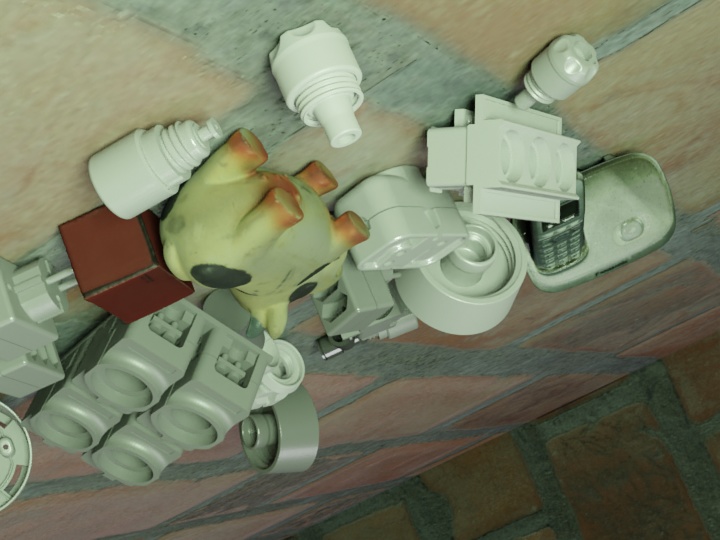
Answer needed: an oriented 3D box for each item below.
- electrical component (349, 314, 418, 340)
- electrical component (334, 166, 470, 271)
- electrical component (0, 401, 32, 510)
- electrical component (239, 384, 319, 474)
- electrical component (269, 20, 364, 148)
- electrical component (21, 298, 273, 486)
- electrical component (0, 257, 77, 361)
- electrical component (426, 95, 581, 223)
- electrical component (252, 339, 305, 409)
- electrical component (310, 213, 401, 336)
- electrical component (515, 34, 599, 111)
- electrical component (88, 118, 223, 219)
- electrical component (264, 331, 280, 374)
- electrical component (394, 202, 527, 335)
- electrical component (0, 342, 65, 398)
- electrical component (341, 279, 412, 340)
[{"bbox_3d":[0.024,0.053,1.108,0.078,0.040,0.040,-21,163,-6],"label":"electrical component"},{"bbox_3d":[0.030,-0.038,0.801,0.054,0.059,0.095,-35,160,35],"label":"electrical component"},{"bbox_3d":[-0.318,0.155,0.880,0.099,0.099,0.064,-19,169,-15],"label":"electrical component"},{"bbox_3d":[-0.101,0.182,1.236,0.060,0.108,0.108,-3,155,-35],"label":"electrical component"},{"bbox_3d":[-0.019,-0.094,0.560,0.043,0.062,0.043,-21,163,-7],"label":"electrical component"},{"bbox_3d":[-0.165,0.094,0.803,0.105,0.060,0.186,35,137,-20],"label":"electrical component"},{"bbox_3d":[-0.210,0.017,0.677,0.077,0.047,0.065,-24,164,3],"label":"electrical component"},{"bbox_3d":[0.102,-0.075,0.763,0.063,0.078,0.121,1,180,35],"label":"electrical component"},{"bbox_3d":[-0.093,0.104,1.085,0.078,0.058,0.057,-6,159,-45],"label":"electrical component"},{"bbox_3d":[0.000,0.000,0.839,0.076,0.083,0.047,-9,158,-39],"label":"electrical component"},{"bbox_3d":[0.125,-0.125,0.703,0.035,0.035,0.061,-9,160,-39],"label":"electrical component"},{"bbox_3d":[-0.111,-0.059,0.585,0.078,0.040,0.040,-27,163,14],"label":"electrical component"},{"bbox_3d":[-0.121,0.093,1.034,0.081,0.043,0.043,-31,162,23],"label":"electrical component"},{"bbox_3d":[0.088,-0.007,0.902,0.108,0.108,0.060,-16,156,-22],"label":"electrical component"},{"bbox_3d":[-0.261,0.065,0.758,0.077,0.047,0.065,-24,163,2],"label":"electrical component"},{"bbox_3d":[0.013,0.038,1.045,0.081,0.042,0.063,-20,165,-8],"label":"electrical component"}]
